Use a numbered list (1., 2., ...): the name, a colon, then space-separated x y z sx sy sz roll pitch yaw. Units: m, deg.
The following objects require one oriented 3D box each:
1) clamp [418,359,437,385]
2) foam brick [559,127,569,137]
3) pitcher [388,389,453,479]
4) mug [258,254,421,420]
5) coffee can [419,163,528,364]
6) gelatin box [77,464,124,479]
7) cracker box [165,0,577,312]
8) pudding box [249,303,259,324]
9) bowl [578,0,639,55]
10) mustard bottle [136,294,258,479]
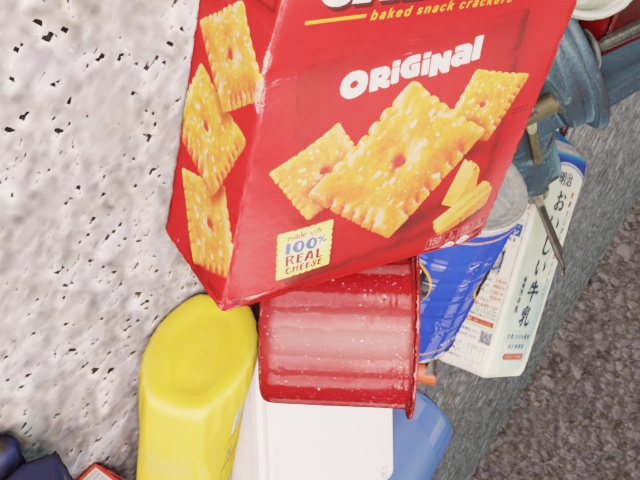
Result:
1. clamp: 0.085 0.047 0.889 0.120 0.039 0.171 83 15 -60
2. foam brick: 0.201 -0.110 1.003 0.078 0.051 0.053 -35 150 -51
3. pitcher: 0.023 0.253 0.998 0.242 0.145 0.149 -54 -165 -24
4. mug: 0.010 0.047 0.584 0.117 0.081 0.093 -74 166 -85
5. coffee can: 0.072 0.005 0.752 0.102 0.103 0.140 -41 159 -43
6. gelatin box: -0.143 0.178 0.593 0.089 0.030 0.073 -43 156 -40
7. cracker box: 0.027 -0.079 0.479 0.163 0.072 0.214 -14 139 -31
8. pudding box: -0.004 0.001 0.661 0.113 0.039 0.090 -38 153 -46
9. bowl: 0.266 -0.212 0.893 0.162 0.055 0.162 -38 151 -25
10. mustard bottle: -0.076 0.131 0.616 0.096 0.058 0.192 -73 174 -53
